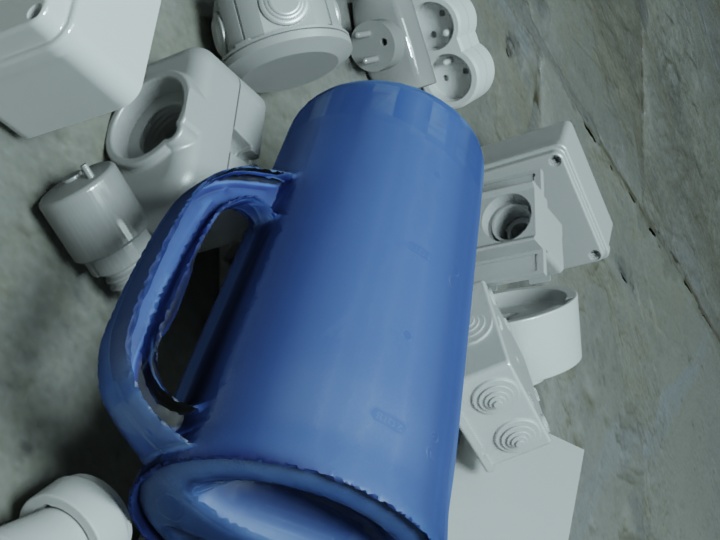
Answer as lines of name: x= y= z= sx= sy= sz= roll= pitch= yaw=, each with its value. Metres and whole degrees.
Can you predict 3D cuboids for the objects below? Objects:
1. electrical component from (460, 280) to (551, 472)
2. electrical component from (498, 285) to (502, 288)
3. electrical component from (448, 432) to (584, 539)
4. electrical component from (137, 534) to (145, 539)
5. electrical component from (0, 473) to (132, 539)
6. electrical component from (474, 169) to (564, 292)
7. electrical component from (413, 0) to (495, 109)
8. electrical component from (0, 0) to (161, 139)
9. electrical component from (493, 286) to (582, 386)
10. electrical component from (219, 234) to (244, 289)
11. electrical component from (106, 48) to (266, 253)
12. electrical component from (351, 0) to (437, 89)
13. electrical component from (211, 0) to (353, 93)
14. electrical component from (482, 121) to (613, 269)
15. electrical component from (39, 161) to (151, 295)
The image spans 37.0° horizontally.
electrical component: x=0.082 y=0.067 z=0.702 sx=0.099 sy=0.048 sz=0.099 roll=-100 pitch=163 yaw=-52
electrical component: x=0.093 y=-0.015 z=0.858 sx=0.055 sy=0.045 sz=0.045 roll=56 pitch=36 yaw=-32
electrical component: x=0.088 y=0.175 z=0.723 sx=0.089 sy=0.061 sz=0.150 roll=25 pitch=43 yaw=0
electrical component: x=-0.091 y=0.143 z=0.492 sx=0.040 sy=0.040 sz=0.046 roll=60 pitch=40 yaw=-26
electrical component: x=-0.126 y=0.114 z=0.439 sx=0.055 sy=0.045 sz=0.045 roll=-36 pitch=109 yaw=-58
electrical component: x=0.076 y=-0.016 z=0.753 sx=0.063 sy=0.121 sz=0.078 roll=38 pitch=47 yaw=-51
electrical component: x=0.072 y=-0.207 z=0.891 sx=0.074 sy=0.052 sz=0.138 roll=-38 pitch=110 yaw=-57
electrical component: x=-0.137 y=-0.126 z=0.484 sx=0.057 sy=0.078 sz=0.113 roll=42 pitch=44 yaw=-48
electrical component: x=0.114 y=0.055 z=0.807 sx=0.108 sy=0.108 sz=0.060 roll=-29 pitch=109 yaw=-59
electrical component: x=-0.040 y=0.024 z=0.617 sx=0.076 sy=0.047 sz=0.083 roll=24 pitch=58 yaw=-54
electrical component: x=-0.091 y=-0.064 z=0.560 sx=0.059 sy=0.054 sz=0.095 roll=39 pitch=47 yaw=-47
electrical component: x=0.018 y=-0.167 z=0.794 sx=0.079 sy=0.043 sz=0.077 roll=-29 pitch=104 yaw=-58
electrical component: x=-0.048 y=-0.140 z=0.638 sx=0.080 sy=0.080 sz=0.051 roll=-3 pitch=75 yaw=-59
electrical component: x=0.139 y=-0.053 z=0.886 sx=0.108 sy=0.109 sz=0.056 roll=62 pitch=31 yaw=-23
electrical component: x=-0.118 y=-0.015 z=0.509 sx=0.078 sy=0.040 sz=0.040 roll=62 pitch=33 yaw=-23
